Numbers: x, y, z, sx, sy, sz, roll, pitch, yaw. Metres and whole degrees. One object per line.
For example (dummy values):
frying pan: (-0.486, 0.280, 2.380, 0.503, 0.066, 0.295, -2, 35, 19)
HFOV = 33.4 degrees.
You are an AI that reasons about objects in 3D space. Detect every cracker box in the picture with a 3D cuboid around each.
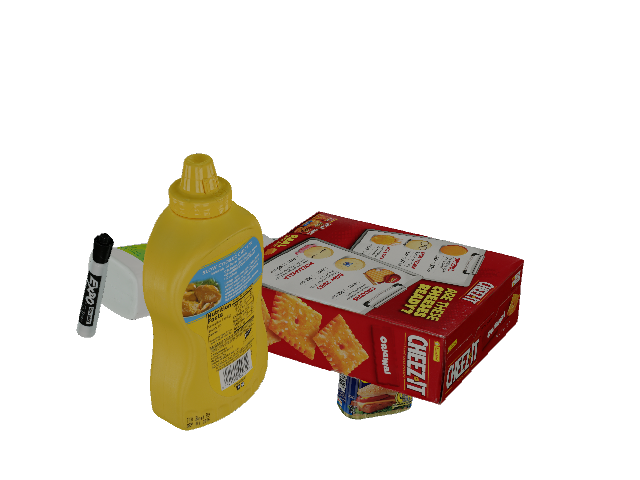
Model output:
cracker box: (0.045, 0.052, 0.925, 0.214, 0.072, 0.163, 14, 29, 29)

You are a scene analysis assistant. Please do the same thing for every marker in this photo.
marker: (-0.220, 0.044, 1.043, 0.020, 0.121, 0.020, 13, 33, -9)

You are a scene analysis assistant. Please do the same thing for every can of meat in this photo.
can of meat: (0.073, 0.176, 1.366, 0.102, 0.084, 0.057, -5, 26, -21)

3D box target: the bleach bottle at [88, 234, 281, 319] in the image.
bleach bottle: (-0.145, 0.029, 1.279, 0.250, 0.068, 0.103, -14, 30, -43)

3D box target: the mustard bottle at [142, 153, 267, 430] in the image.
mustard bottle: (-0.078, 0.030, 0.727, 0.058, 0.192, 0.096, 24, 38, 32)
